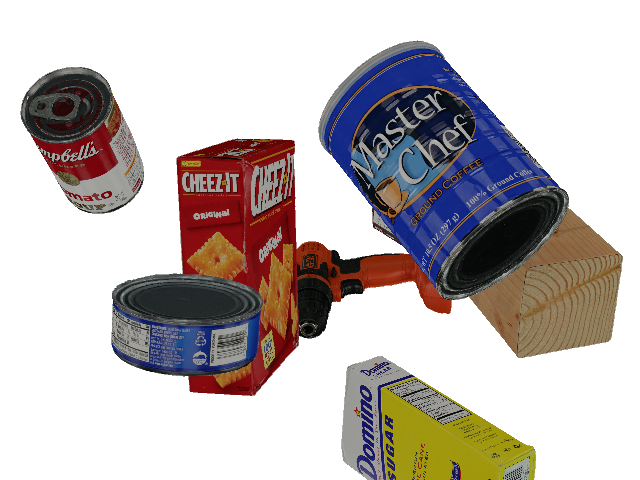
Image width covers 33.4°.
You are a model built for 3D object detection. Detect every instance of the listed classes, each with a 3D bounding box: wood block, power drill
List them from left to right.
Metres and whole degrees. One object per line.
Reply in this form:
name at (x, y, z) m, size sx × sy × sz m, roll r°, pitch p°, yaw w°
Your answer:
power drill at (0.055, 0.053, 1.238) m, size 0.187 × 0.057 × 0.184 m, roll -2°, pitch 28°, yaw 2°
wood block at (0.178, 0.008, 0.975) m, size 0.090 × 0.090 × 0.206 m, roll -8°, pitch 29°, yaw -14°

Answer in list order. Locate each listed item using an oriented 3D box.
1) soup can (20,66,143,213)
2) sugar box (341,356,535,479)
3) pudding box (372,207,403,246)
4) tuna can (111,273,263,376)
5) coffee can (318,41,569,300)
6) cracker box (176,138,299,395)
soup can at (-0.179, -0.074, 0.813) m, size 0.068 × 0.068 × 0.102 m, roll 0°, pitch -30°, yaw 7°
sugar box at (0.086, 0.168, 0.832) m, size 0.048 × 0.093 × 0.176 m, roll -14°, pitch 25°, yaw -37°
pudding box at (0.146, -0.032, 1.571) m, size 0.113 × 0.039 × 0.090 m, roll -21°, pitch 34°, yaw -28°
tuna can at (-0.076, 0.047, 0.611) m, size 0.086 × 0.034 × 0.086 m, roll 5°, pitch 15°, yaw -1°
coffee can at (0.078, -0.046, 0.700) m, size 0.102 × 0.140 × 0.103 m, roll -28°, pitch -27°, yaw -16°
cracker box at (-0.070, 0.018, 1.001) m, size 0.072 × 0.214 × 0.164 m, roll 2°, pitch 11°, yaw 14°
